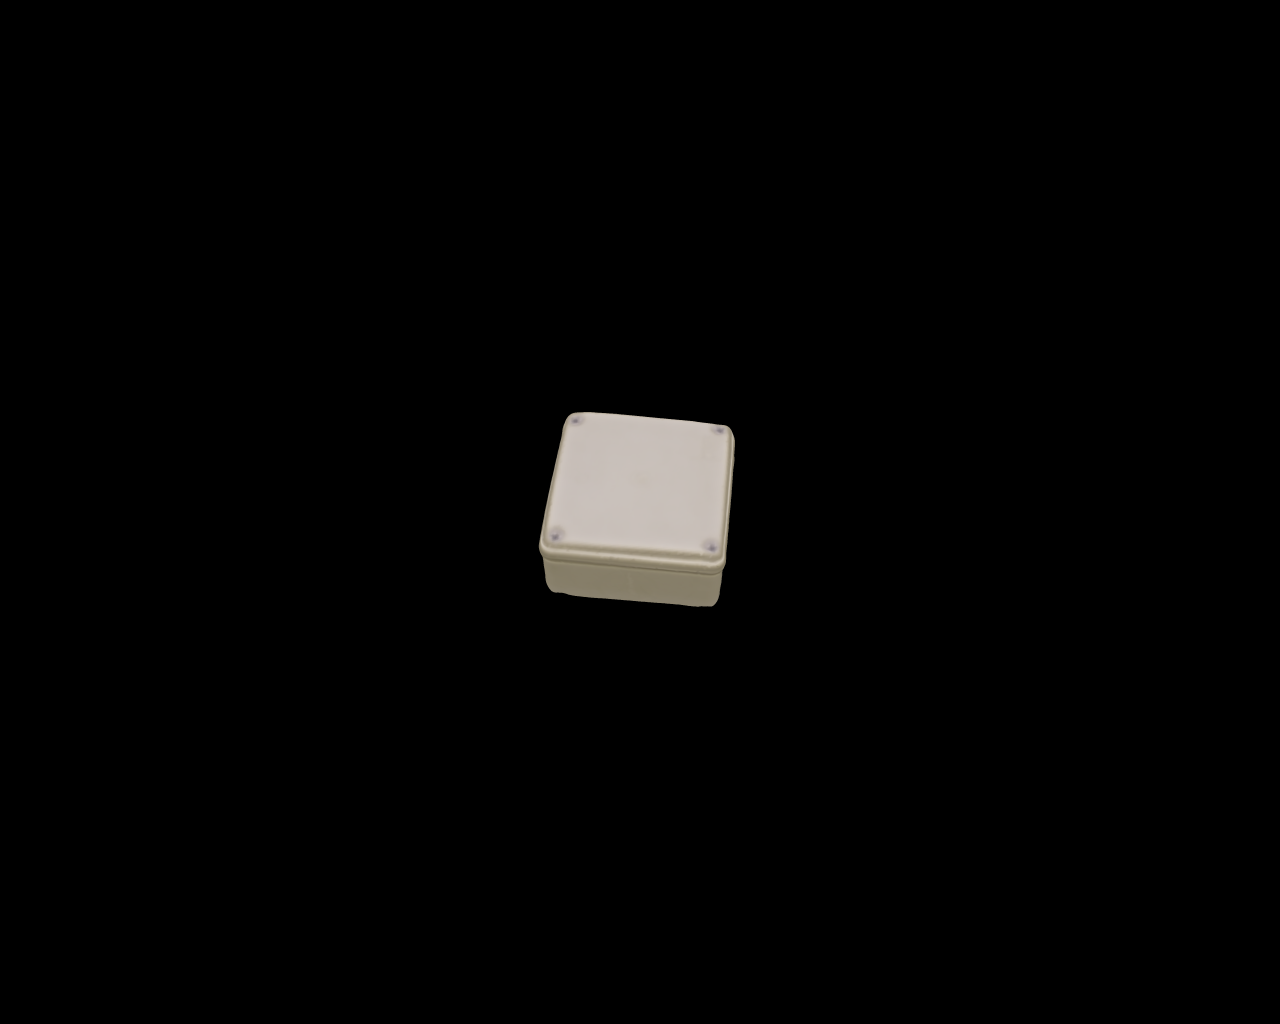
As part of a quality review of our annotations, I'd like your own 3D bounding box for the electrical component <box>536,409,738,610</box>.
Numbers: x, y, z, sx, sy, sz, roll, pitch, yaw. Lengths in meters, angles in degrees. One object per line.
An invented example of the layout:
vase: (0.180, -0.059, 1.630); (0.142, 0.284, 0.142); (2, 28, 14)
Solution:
electrical component: (0.001, -0.003, 0.650); (0.109, 0.109, 0.056); (5, -37, 4)
